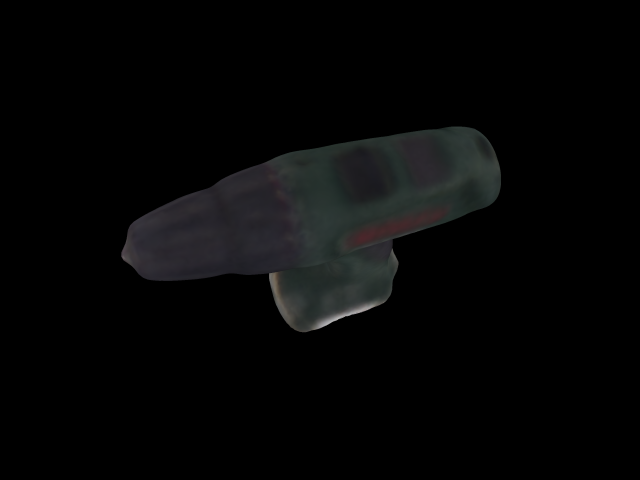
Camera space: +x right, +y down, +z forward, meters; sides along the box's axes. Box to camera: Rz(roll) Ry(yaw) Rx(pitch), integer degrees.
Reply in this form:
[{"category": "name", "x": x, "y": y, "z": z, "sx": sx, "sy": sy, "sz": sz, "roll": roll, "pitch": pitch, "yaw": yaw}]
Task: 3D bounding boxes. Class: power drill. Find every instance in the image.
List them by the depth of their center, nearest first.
[{"category": "power drill", "x": 0.004, "y": 0.001, "z": 0.400, "sx": 0.230, "sy": 0.208, "sz": 0.075, "roll": -21, "pitch": 72, "yaw": -7}]
